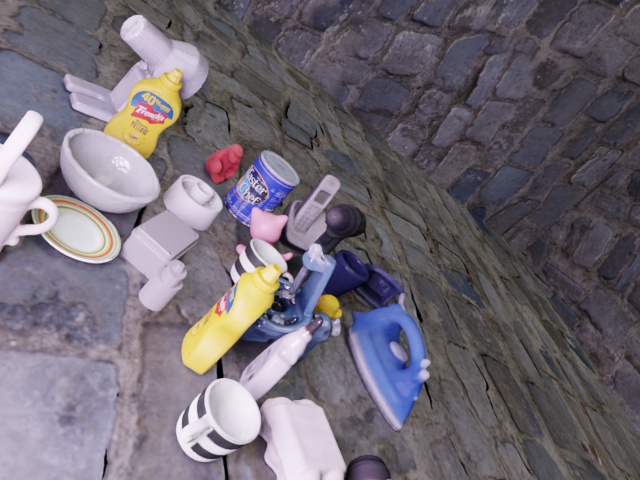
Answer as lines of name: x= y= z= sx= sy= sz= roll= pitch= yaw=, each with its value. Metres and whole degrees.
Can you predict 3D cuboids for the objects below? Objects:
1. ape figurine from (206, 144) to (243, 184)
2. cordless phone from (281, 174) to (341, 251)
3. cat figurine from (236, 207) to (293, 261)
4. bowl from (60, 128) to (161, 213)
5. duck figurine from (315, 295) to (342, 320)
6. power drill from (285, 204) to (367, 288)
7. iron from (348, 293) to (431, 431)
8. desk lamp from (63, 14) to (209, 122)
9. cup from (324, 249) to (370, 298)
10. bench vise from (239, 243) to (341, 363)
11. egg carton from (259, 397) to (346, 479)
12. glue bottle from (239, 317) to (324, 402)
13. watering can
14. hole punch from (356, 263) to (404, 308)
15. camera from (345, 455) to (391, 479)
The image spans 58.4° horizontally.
ape figurine: x=-0.209 y=-0.178 z=1.291 sx=0.078 sy=0.092 sz=0.076 roll=20 pitch=32 yaw=-47
cordless phone: x=0.003 y=-0.060 z=1.329 sx=0.148 sy=0.185 sz=0.094 roll=23 pitch=30 yaw=-43
cat figurine: x=-0.101 y=0.002 z=1.125 sx=0.127 sy=0.117 sz=0.067 roll=54 pitch=23 yaw=22
bowl: x=-0.348 y=-0.098 z=0.925 sx=0.168 sy=0.074 sz=0.167 roll=37 pitch=23 yaw=-18
duck figurine: x=-0.004 y=0.138 z=1.096 sx=0.105 sy=0.086 sz=0.077 roll=27 pitch=27 yaw=-37
power drill: x=0.011 y=0.004 z=1.197 sx=0.075 sy=0.208 sz=0.230 roll=48 pitch=22 yaw=9
iron: x=0.157 y=0.231 z=1.141 sx=0.119 sy=0.141 sz=0.257 roll=27 pitch=28 yaw=-37
desk lamp: x=-0.356 y=-0.329 z=1.137 sx=0.204 sy=0.213 sz=0.117 roll=14 pitch=37 yaw=-52
cup: x=0.055 y=0.084 z=1.286 sx=0.118 sy=0.094 sz=0.091 roll=7 pitch=43 yaw=-57
bench vise: x=-0.034 y=0.096 z=0.939 sx=0.208 sy=0.219 sz=0.121 roll=14 pitch=37 yaw=-52
egg carton: x=-0.028 y=0.292 z=0.801 sx=0.108 sy=0.069 sz=0.150 roll=22 pitch=31 yaw=-45
glue bottle: x=-0.054 y=0.169 z=0.835 sx=0.037 sy=0.173 sz=0.078 roll=40 pitch=22 yaw=-11
watering can: x=-0.384 y=-0.073 z=0.657 sx=0.174 sy=0.193 sz=0.100 roll=22 pitch=31 yaw=-44
hole punch: x=0.147 y=0.103 z=1.420 sx=0.109 sy=0.091 sz=0.101 roll=41 pitch=22 yaw=-10
camera: x=0.092 y=0.381 z=0.812 sx=0.143 sy=0.100 sz=0.136 roll=35 pitch=23 yaw=-22
